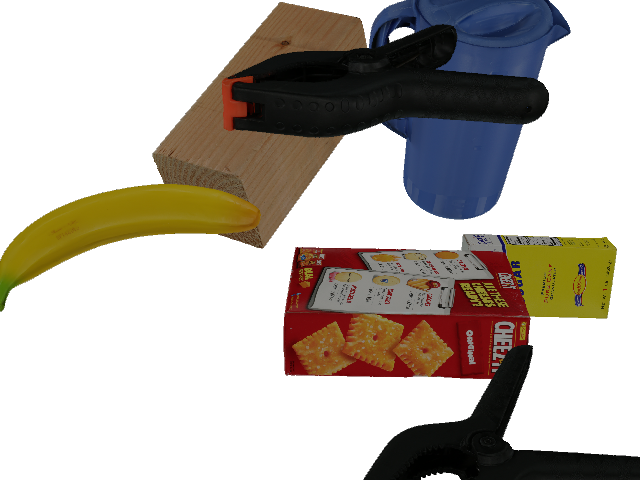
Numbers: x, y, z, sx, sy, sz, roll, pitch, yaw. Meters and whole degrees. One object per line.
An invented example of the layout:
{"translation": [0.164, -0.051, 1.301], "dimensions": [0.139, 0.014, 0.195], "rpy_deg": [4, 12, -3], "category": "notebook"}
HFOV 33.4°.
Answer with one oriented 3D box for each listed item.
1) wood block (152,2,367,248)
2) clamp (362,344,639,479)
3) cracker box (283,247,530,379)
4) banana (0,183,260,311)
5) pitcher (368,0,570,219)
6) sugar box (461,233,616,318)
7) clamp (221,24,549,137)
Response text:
{"translation": [-0.043, -0.105, 0.930], "dimensions": [0.091, 0.205, 0.090], "rpy_deg": [18, -34, 26], "category": "wood block"}
{"translation": [0.106, 0.137, 0.694], "dimensions": [0.209, 0.036, 0.165], "rpy_deg": [-14, 31, -19], "category": "clamp"}
{"translation": [0.076, 0.067, 1.003], "dimensions": [0.213, 0.072, 0.164], "rpy_deg": [2, 20, 1], "category": "cracker box"}
{"translation": [-0.144, -0.006, 0.762], "dimensions": [0.197, 0.070, 0.037], "rpy_deg": [-20, -26, -11], "category": "banana"}
{"translation": [0.138, -0.141, 1.081], "dimensions": [0.144, 0.243, 0.149], "rpy_deg": [-34, 57, -32], "category": "pitcher"}
{"translation": [0.255, 0.043, 1.266], "dimensions": [0.176, 0.093, 0.048], "rpy_deg": [0, 20, -4], "category": "sugar box"}
{"translation": [0.027, -0.090, 0.595], "dimensions": [0.171, 0.039, 0.120], "rpy_deg": [-3, 23, -12], "category": "clamp"}
